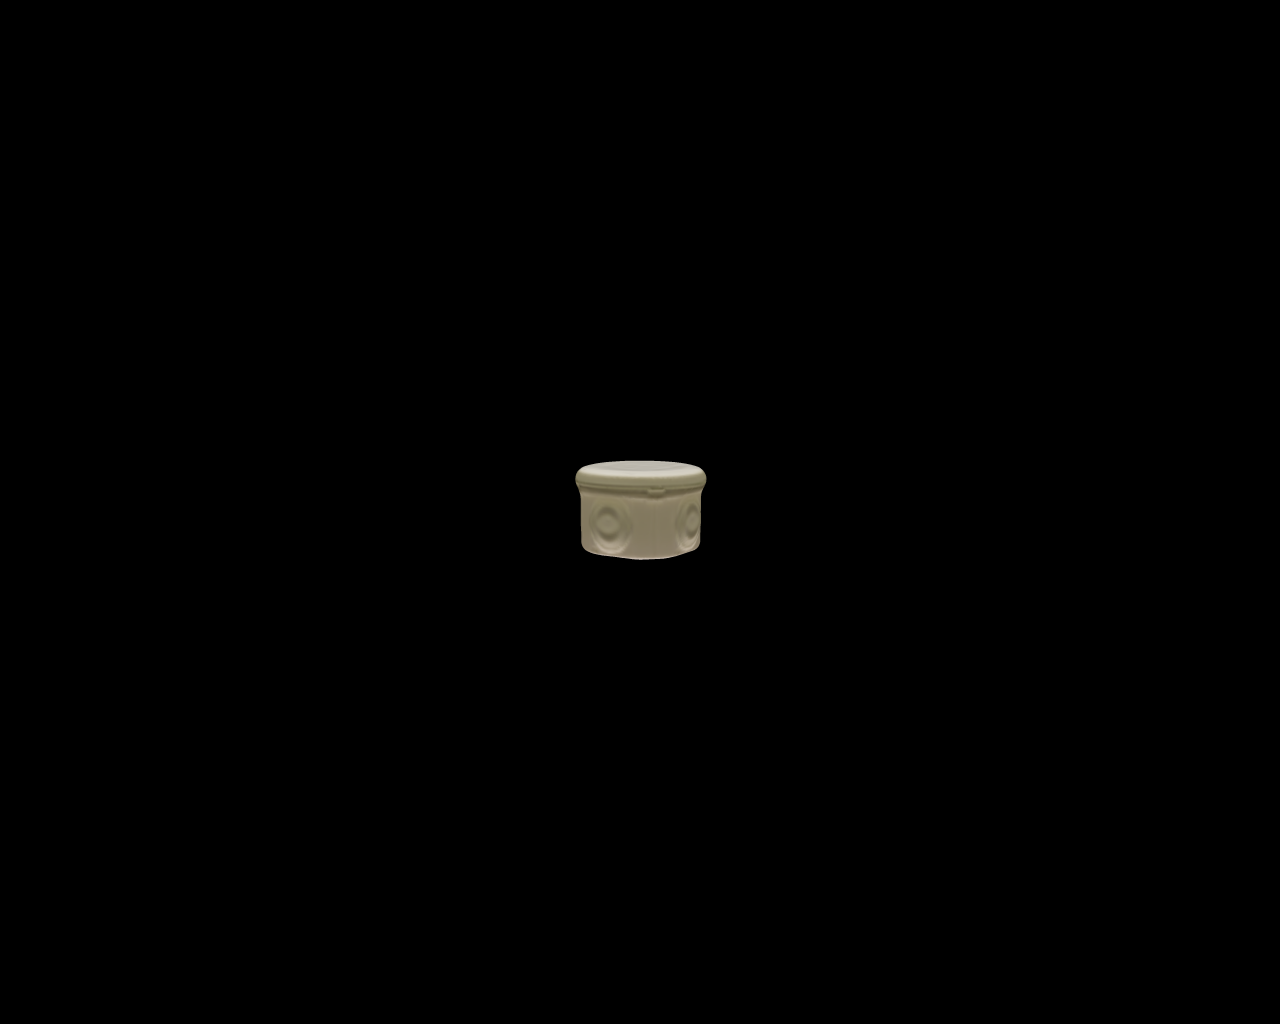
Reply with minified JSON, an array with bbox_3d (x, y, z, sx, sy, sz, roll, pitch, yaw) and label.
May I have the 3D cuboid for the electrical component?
[{"bbox_3d":[0.001,-0.003,0.650,0.080,0.051,0.080,0,9,0],"label":"electrical component"}]
